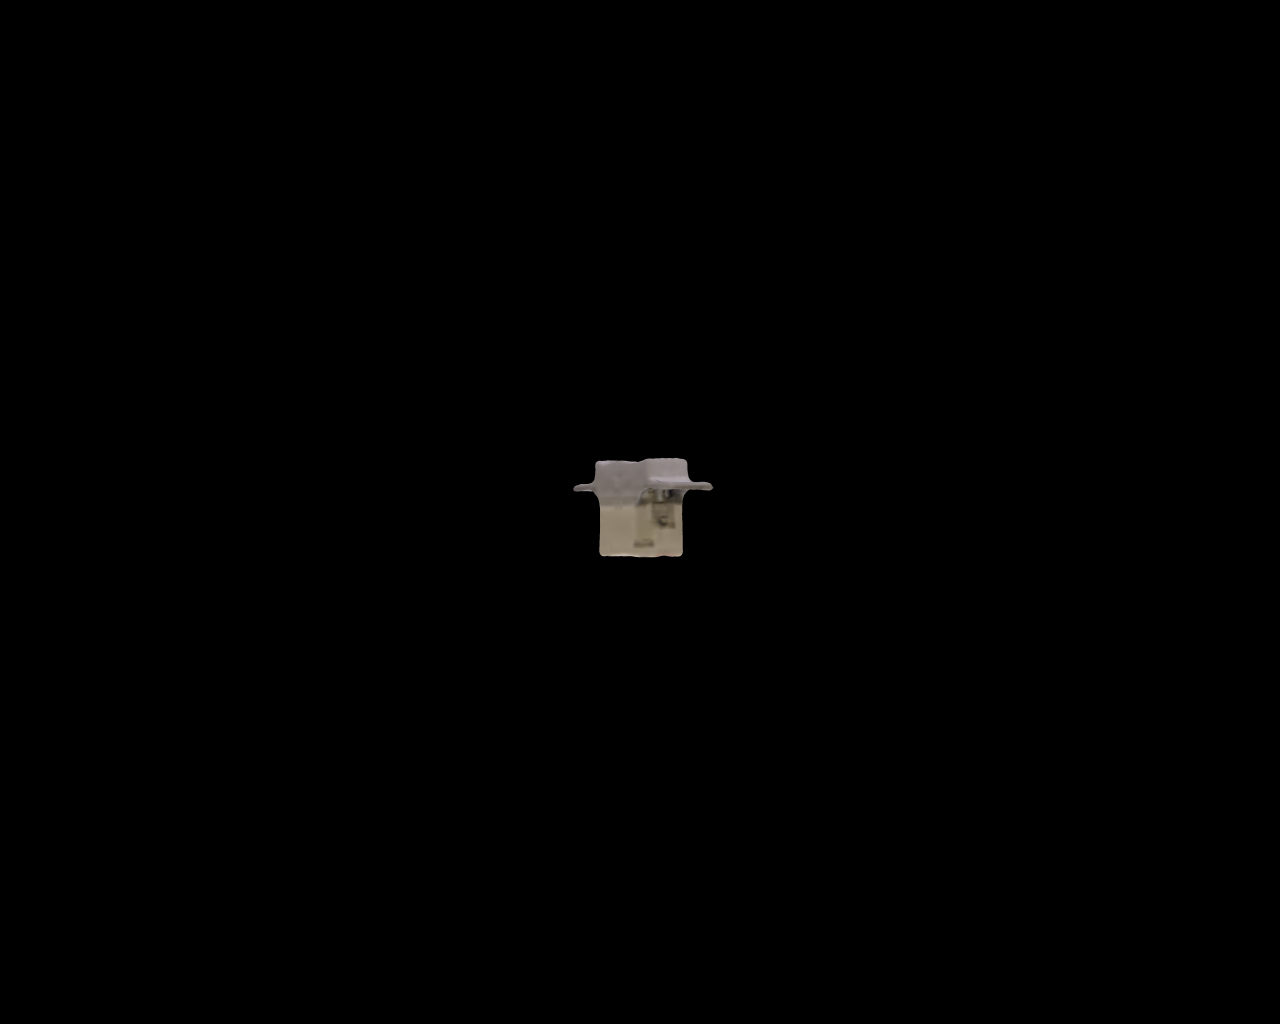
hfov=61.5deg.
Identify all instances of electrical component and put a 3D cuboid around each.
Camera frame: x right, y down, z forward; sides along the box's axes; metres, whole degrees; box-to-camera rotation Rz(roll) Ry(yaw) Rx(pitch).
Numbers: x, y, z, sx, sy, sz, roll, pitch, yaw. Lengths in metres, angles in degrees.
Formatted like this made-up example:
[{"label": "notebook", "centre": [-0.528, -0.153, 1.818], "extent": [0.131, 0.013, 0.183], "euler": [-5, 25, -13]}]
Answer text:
[{"label": "electrical component", "centre": [0.001, -0.003, 0.650], "extent": [0.081, 0.063, 0.042], "euler": [0, 0, 44]}]
